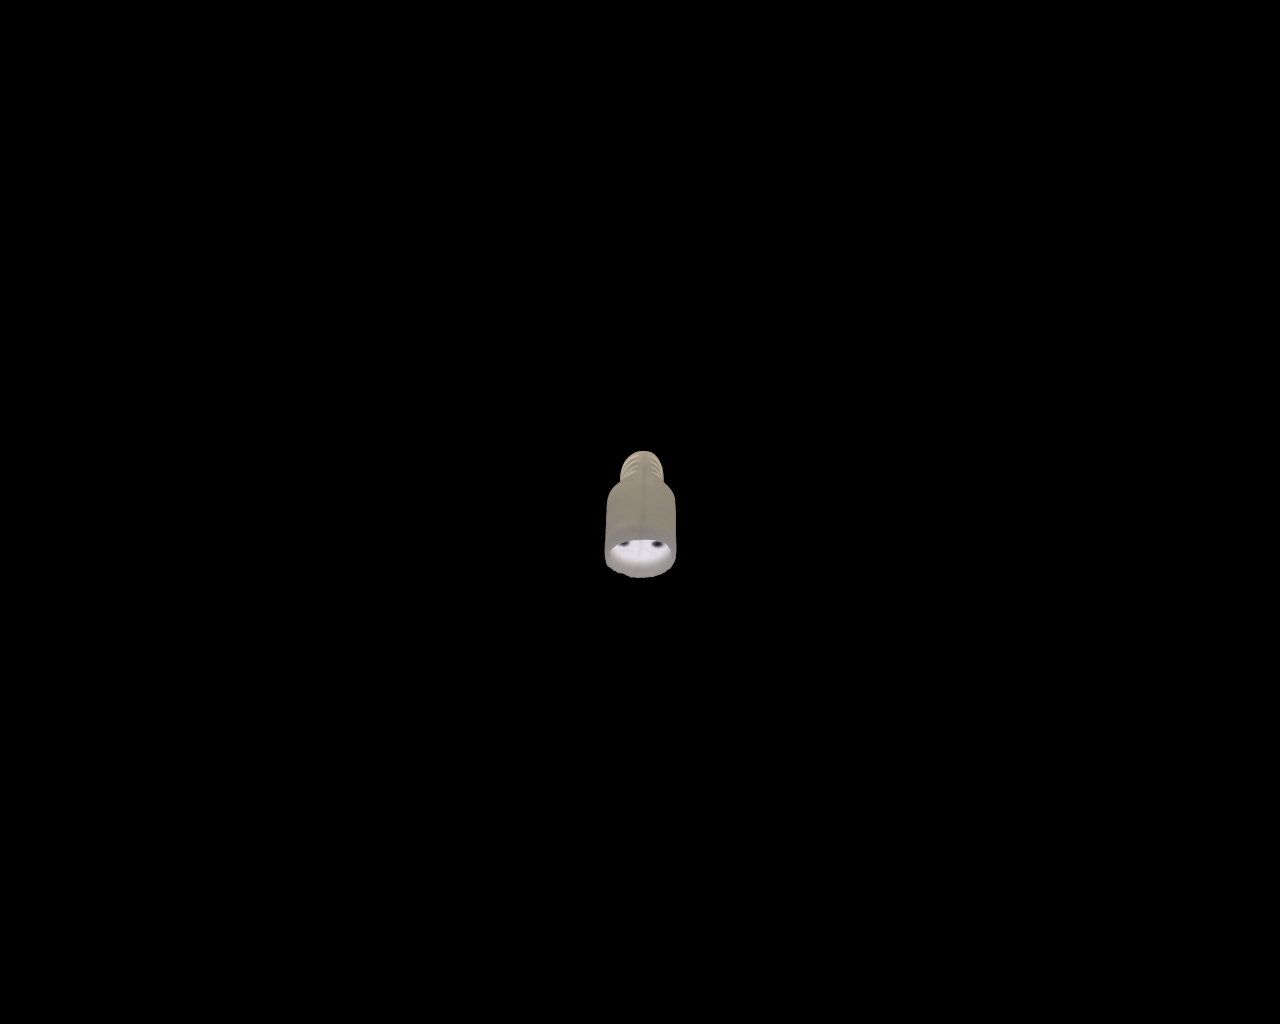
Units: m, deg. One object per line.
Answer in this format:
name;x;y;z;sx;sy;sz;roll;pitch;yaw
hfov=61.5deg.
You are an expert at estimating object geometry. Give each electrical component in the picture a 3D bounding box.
electrical component;0.001;-0.003;0.650;0.043;0.081;0.043;0;-39;0
